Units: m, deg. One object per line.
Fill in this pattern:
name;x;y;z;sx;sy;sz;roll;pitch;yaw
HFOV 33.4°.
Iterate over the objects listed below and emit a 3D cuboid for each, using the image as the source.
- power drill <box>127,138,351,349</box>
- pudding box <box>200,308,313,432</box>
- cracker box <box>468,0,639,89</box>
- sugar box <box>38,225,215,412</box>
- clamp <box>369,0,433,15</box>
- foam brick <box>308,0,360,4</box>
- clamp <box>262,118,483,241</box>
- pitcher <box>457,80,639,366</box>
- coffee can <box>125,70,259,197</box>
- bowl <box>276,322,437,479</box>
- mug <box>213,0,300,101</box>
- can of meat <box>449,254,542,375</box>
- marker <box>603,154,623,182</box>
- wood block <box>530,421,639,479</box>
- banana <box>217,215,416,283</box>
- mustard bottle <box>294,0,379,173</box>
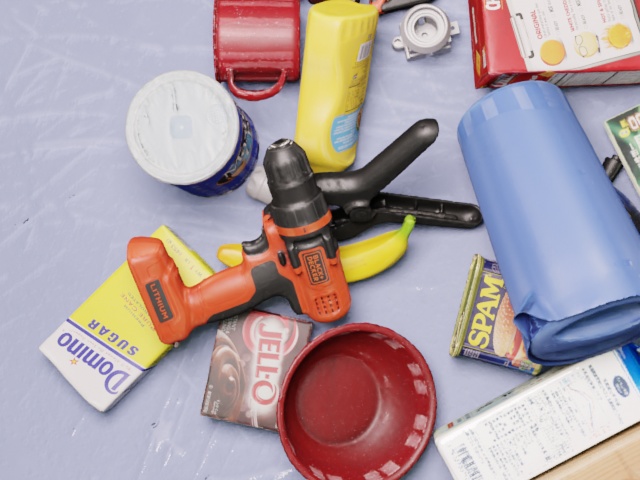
power drill;-0.077;0.011;0.976;0.187;0.057;0.184;-15;114;4
pudding box;-0.061;0.126;1.047;0.090;0.039;0.113;12;89;4
cracker box;0.249;-0.229;1.004;0.213;0.072;0.164;-3;83;-4
sugar box;-0.183;0.078;1.056;0.093;0.048;0.176;45;90;4
clamp;0.102;-0.299;1.052;0.171;0.039;0.120;-41;86;-2
foam brick;0.021;-0.270;1.052;0.051;0.053;0.078;14;89;5
clamp;0.039;-0.045;1.005;0.210;0.164;0.036;-10;55;12
pitcher;0.219;-0.019;0.963;0.145;0.149;0.243;-23;62;13
coffee can;-0.117;-0.097;1.010;0.103;0.140;0.103;0;88;4
bowl;0.027;0.157;1.015;0.161;0.055;0.162;0;91;-21
mug;-0.060;-0.185;1.031;0.081;0.093;0.117;0;59;-1
can of meat;0.177;0.073;1.023;0.084;0.057;0.102;15;89;2
marker;0.260;-0.029;1.038;0.020;0.020;0.121;29;90;5
wood block;0.240;0.249;0.993;0.206;0.090;0.091;-28;85;3
banana;0.001;0.016;1.039;0.198;0.037;0.069;-10;122;10
mustard bottle;0.011;-0.127;1.018;0.058;0.096;0.192;15;114;17
